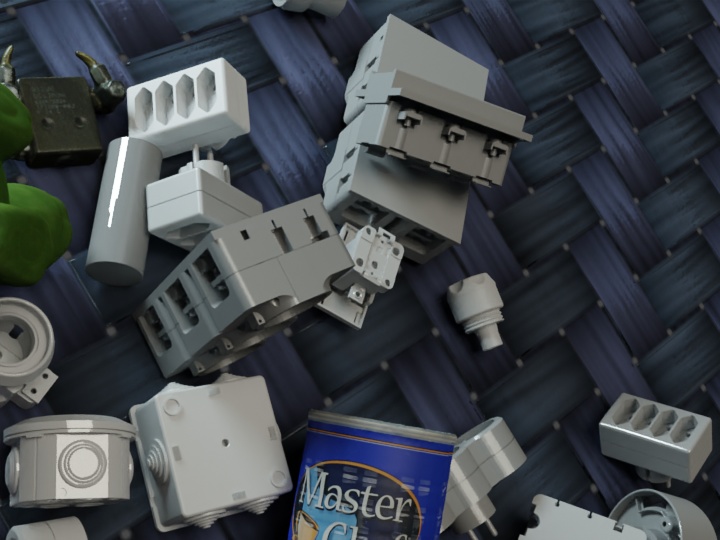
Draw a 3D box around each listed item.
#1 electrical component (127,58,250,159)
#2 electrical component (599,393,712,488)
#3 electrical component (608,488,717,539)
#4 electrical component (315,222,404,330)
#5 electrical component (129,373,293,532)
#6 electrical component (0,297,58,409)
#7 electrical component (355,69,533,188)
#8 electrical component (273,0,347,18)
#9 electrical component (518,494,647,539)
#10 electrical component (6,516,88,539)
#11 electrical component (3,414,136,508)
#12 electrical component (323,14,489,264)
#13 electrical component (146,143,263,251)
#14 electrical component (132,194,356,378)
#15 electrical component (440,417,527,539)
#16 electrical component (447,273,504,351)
[{"bbox_3d":[-0.121,-0.114,0.819,0.076,0.083,0.047,38,42,-62],"label":"electrical component"},{"bbox_3d":[0.258,0.159,0.938,0.047,0.083,0.075,-42,132,-37],"label":"electrical component"},{"bbox_3d":[0.239,0.229,0.874,0.064,0.099,0.099,14,62,-34],"label":"electrical component"},{"bbox_3d":[0.000,0.000,0.846,0.042,0.064,0.081,30,56,-19],"label":"electrical component"},{"bbox_3d":[-0.101,0.123,0.737,0.100,0.048,0.099,-7,74,-33],"label":"electrical component"},{"bbox_3d":[-0.228,0.051,0.683,0.078,0.057,0.058,39,54,-12],"label":"electrical component"},{"bbox_3d":[0.062,-0.109,0.850,0.121,0.079,0.063,15,91,-26],"label":"electrical component"},{"bbox_3d":[-0.044,-0.246,0.939,0.055,0.045,0.045,1,69,-31],"label":"electrical component"},{"bbox_3d":[0.171,0.223,0.842,0.089,0.055,0.050,17,54,17],"label":"electrical component"},{"bbox_3d":[-0.165,0.218,0.651,0.074,0.052,0.138,-3,71,-33],"label":"electrical component"},{"bbox_3d":[-0.180,0.120,0.670,0.080,0.080,0.051,6,72,-30],"label":"electrical component"},{"bbox_3d":[0.039,-0.110,0.921,0.105,0.060,0.186,25,58,-21],"label":"electrical component"},{"bbox_3d":[-0.113,-0.056,0.787,0.083,0.047,0.075,29,49,-58],"label":"electrical component"},{"bbox_3d":[-0.080,0.018,0.732,0.089,0.150,0.061,-22,81,-37],"label":"electrical component"},{"bbox_3d":[0.079,0.177,0.823,0.138,0.052,0.073,-30,87,-37],"label":"electrical component"},{"bbox_3d":[0.101,0.037,0.906,0.043,0.043,0.062,-15,79,-36],"label":"electrical component"}]
